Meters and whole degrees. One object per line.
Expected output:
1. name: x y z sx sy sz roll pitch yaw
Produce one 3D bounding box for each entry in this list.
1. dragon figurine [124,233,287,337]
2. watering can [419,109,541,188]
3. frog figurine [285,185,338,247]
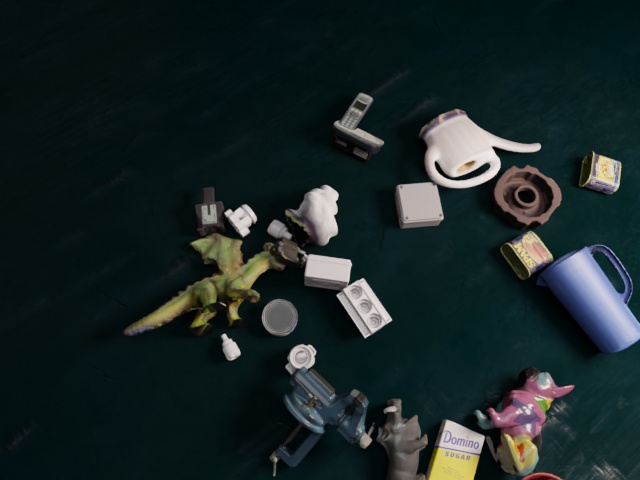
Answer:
1. dragon figurine: -0.270 0.094 1.267 0.411 0.119 0.248 -8 52 -7
2. watering can: 0.423 -0.264 1.422 0.350 0.102 0.227 -23 70 -18
3. frog figurine: 0.004 -0.066 1.320 0.161 0.122 0.136 -39 108 -24
